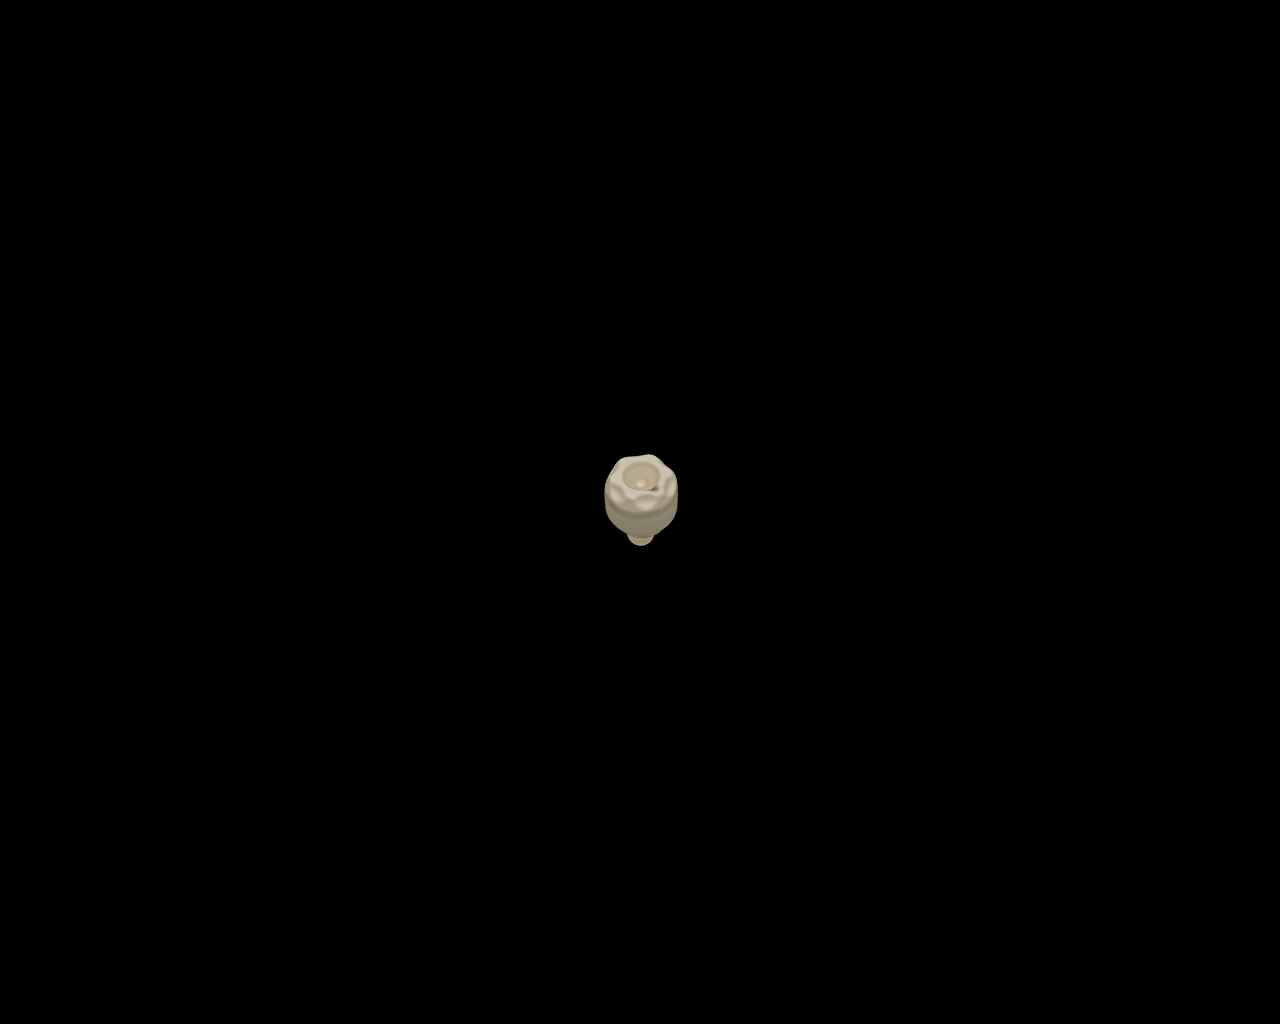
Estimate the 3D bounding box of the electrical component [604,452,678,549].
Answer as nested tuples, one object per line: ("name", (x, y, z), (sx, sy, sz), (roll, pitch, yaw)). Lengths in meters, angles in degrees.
("electrical component", (0.001, -0.003, 0.650), (0.043, 0.043, 0.062), (0, -39, 0))
